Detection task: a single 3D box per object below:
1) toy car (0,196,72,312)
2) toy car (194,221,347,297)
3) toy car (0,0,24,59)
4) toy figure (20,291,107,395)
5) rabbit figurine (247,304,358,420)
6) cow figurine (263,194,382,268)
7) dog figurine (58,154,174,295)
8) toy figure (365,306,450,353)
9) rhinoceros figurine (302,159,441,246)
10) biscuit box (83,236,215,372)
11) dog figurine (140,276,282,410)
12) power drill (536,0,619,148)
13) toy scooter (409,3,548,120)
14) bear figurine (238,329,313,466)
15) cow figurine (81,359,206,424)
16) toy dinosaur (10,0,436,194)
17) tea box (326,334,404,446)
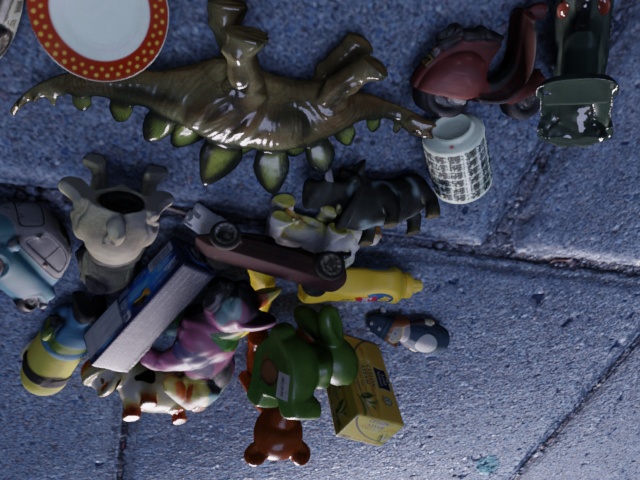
[{"bbox_3d":[-0.370,0.010,0.674,0.103,0.109,0.161,-31,138,-9],"label":"toy car"},{"bbox_3d":[-0.062,0.022,0.702,0.202,0.053,0.089,17,157,-7],"label":"toy car"},{"bbox_3d":[-0.312,-0.253,0.504,0.073,0.056,0.201,32,118,-19],"label":"toy car"},{"bbox_3d":[-0.381,0.154,0.790,0.082,0.089,0.180,34,117,-26],"label":"toy figure"},{"bbox_3d":[-0.014,0.178,0.812,0.121,0.159,0.170,-7,171,44],"label":"rabbit figurine"},{"bbox_3d":[0.000,-0.001,0.764,0.167,0.068,0.098,11,130,-16],"label":"cow figurine"},{"bbox_3d":[-0.256,0.014,0.661,0.121,0.172,0.190,15,117,-9],"label":"dog figurine"},{"bbox_3d":[0.152,0.158,0.932,0.154,0.058,0.064,15,84,-21],"label":"toy figure"},{"bbox_3d":[0.070,-0.056,0.713,0.190,0.112,0.073,-4,159,-25],"label":"rhinoceros figurine"},{"bbox_3d":[-0.234,0.090,0.736,0.202,0.059,0.062,-45,140,10],"label":"biscuit box"},{"bbox_3d":[-0.142,0.146,0.793,0.219,0.108,0.191,-22,117,18],"label":"dog figurine"},{"bbox_3d":[0.275,-0.219,0.572,0.086,0.207,0.231,-1,150,22],"label":"power drill"},{"bbox_3d":[0.201,-0.214,0.636,0.184,0.075,0.135,-1,128,-16],"label":"toy scooter"},{"bbox_3d":[-0.068,0.251,0.866,0.120,0.196,0.131,8,124,-15],"label":"bear figurine"},{"bbox_3d":[-0.283,0.218,0.856,0.085,0.127,0.194,-42,139,21],"label":"cow figurine"},{"bbox_3d":[-0.093,-0.154,0.604,0.471,0.105,0.198,9,129,-13],"label":"toy dinosaur"},{"bbox_3d":[0.066,0.249,0.909,0.098,0.170,0.068,21,120,-28],"label":"tea box"}]
